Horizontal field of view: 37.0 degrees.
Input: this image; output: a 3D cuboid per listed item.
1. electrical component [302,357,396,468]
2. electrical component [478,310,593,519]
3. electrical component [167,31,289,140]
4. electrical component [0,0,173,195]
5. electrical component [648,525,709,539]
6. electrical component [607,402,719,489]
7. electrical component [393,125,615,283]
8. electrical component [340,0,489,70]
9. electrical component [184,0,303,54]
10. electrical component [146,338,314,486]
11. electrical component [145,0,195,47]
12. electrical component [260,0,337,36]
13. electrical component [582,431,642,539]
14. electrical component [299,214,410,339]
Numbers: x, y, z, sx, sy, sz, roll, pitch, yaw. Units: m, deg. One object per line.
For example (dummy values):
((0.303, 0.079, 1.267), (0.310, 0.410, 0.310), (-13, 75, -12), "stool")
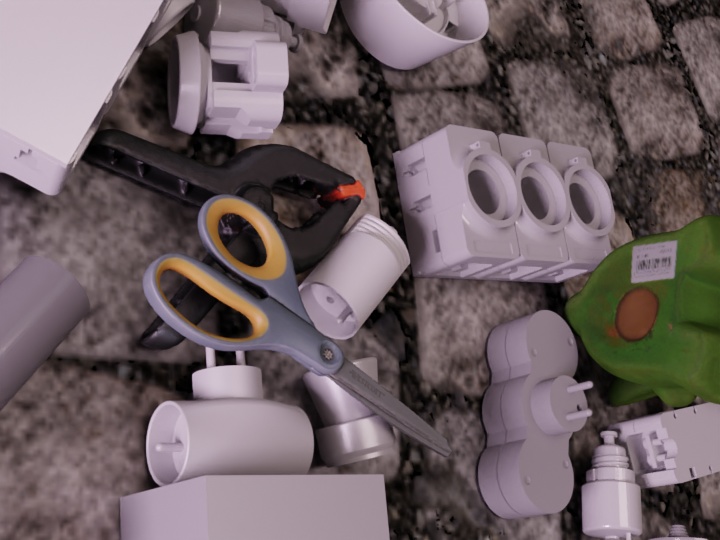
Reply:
((-0.006, 0.082, 0.618), (0.045, 0.045, 0.055), (-6, 79, -42), "electrical component")
((0.123, 0.091, 0.706), (0.052, 0.074, 0.138), (25, 59, -32), "electrical component")
((-0.078, -0.105, 0.611), (0.057, 0.078, 0.058), (0, 78, -18), "electrical component")
((-0.154, -0.125, 0.534), (0.089, 0.062, 0.150), (29, 68, -13), "electrical component")
((0.229, 0.223, 0.767), (0.043, 0.043, 0.081), (22, 61, -33), "electrical component")
((0.229, 0.129, 0.794), (0.089, 0.056, 0.050), (-3, 76, -41), "electrical component")
((0.105, -0.043, 0.748), (0.150, 0.062, 0.089), (3, 72, -40), "electrical component")
((0.036, -0.189, 0.743), (0.099, 0.064, 0.099), (16, 64, -36), "electrical component")
((-0.070, -0.146, 0.652), (0.078, 0.040, 0.040), (8, 69, -38), "electrical component")
((-0.069, 0.074, 0.567), (0.077, 0.044, 0.079), (8, 69, -39), "electrical component")
((-0.124, -0.157, 0.612), (0.046, 0.040, 0.040), (46, 50, -11), "electrical component")
((-0.035, -0.218, 0.689), (0.063, 0.078, 0.121), (16, 60, -3), "electrical component")
((0.175, 0.152, 0.750), (0.040, 0.040, 0.078), (20, 62, -34), "electrical component")
((0.000, 0.000, 0.655), (0.043, 0.043, 0.081), (51, 49, -14), "electrical component")
